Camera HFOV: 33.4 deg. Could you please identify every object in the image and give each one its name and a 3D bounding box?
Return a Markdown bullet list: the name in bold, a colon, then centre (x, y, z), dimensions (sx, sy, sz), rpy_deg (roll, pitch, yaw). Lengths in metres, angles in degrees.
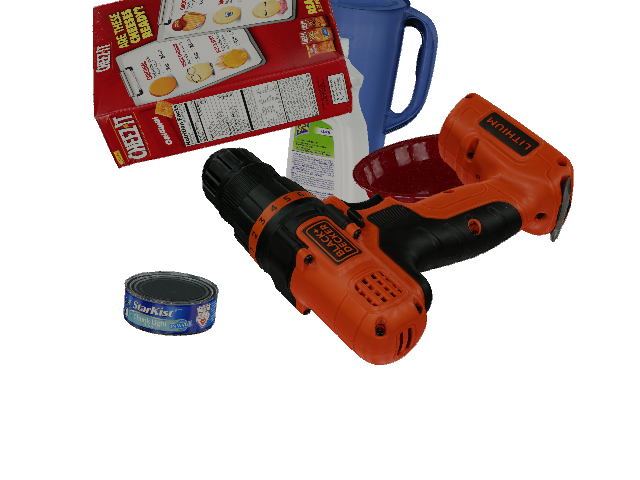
- **pitcher**: centre (0.041, -0.184, 1.306), dimensions (0.144, 0.243, 0.149), rpy_deg (-8, 28, -26)
- **tuna can**: centre (-0.138, 0.057, 0.980), dimensions (0.086, 0.034, 0.086), rpy_deg (7, 16, -2)
- **power drill**: centre (0.043, -0.024, 0.647), dimensions (0.187, 0.057, 0.185), rpy_deg (-28, 53, -25)
- **bowl**: centre (0.112, -0.046, 0.950), dimensions (0.162, 0.055, 0.162), rpy_deg (-8, 23, 3)
- **cracker box**: centre (-0.089, -0.160, 0.946), dimensions (0.213, 0.164, 0.072), rpy_deg (-13, -44, 2)
- **bleach bottle**: centre (0.013, -0.085, 1.120), dimensions (0.103, 0.251, 0.067), rpy_deg (13, 16, 34)
